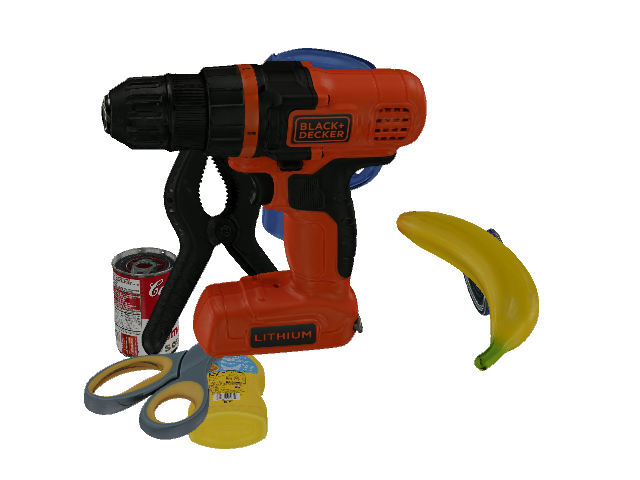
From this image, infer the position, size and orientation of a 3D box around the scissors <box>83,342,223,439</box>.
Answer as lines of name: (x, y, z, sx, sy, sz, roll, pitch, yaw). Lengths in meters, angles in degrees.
scissors: (-0.075, 0.092, 0.787, 0.201, 0.016, 0.096, -18, 37, -34)

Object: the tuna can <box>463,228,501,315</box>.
tuna can: (0.171, 0.033, 1.096, 0.033, 0.086, 0.086, -15, 1, -4)

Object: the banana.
banana: (0.118, 0.023, 0.813, 0.069, 0.037, 0.198, -7, 32, -11)

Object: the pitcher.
pitcher: (-0.001, -0.119, 1.383, 0.144, 0.243, 0.149, 1, 23, -17)

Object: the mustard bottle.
mustard bottle: (-0.118, 0.186, 1.356, 0.096, 0.058, 0.191, -3, 27, -3)

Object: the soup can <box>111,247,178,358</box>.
soup can: (-0.184, 0.067, 1.128, 0.068, 0.102, 0.068, 1, 23, -1)

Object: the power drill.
power drill: (-0.036, -0.017, 0.638, 0.184, 0.188, 0.057, -2, 36, -13)

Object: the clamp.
clamp: (-0.084, -0.004, 0.964, 0.164, 0.210, 0.036, 0, 0, -33)
